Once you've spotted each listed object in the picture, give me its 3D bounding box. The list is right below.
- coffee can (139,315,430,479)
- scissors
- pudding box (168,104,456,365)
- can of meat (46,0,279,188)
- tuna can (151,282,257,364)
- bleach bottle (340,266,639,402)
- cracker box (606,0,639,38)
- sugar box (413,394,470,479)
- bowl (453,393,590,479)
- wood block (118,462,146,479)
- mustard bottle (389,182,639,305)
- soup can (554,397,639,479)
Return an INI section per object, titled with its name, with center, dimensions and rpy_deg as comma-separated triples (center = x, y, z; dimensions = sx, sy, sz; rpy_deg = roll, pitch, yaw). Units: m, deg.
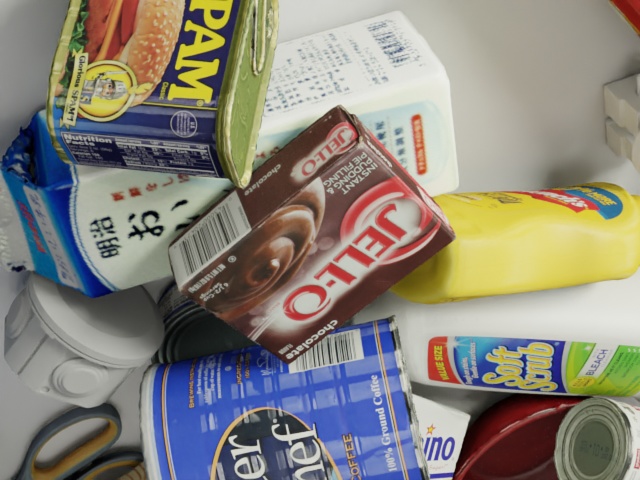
[coffee can]
center = -0.017, 0.105, 0.584
dimensions = 0.140, 0.103, 0.103
rpy_deg = -12, 128, 4
[scissors]
center = -0.191, 0.180, 0.698
dimensions = 0.202, 0.016, 0.096
rpy_deg = -43, 126, 15
[pudding box]
center = -0.003, 0.001, 0.517
dimensions = 0.114, 0.039, 0.090
rpy_deg = -37, 134, 14
[can of meat]
center = -0.068, -0.078, 0.478
dimensions = 0.084, 0.102, 0.057
rpy_deg = 6, 156, 8
[tuna can]
center = -0.057, 0.057, 0.634
dimensions = 0.086, 0.034, 0.086
rpy_deg = -4, 127, -5
[bleach bottle]
center = 0.108, 0.061, 0.674
dimensions = 0.250, 0.068, 0.103
rpy_deg = 0, 144, -10
[cracker box]
center = 0.230, -0.186, 0.517
dimensions = 0.164, 0.072, 0.214
rpy_deg = 39, 107, -24
[sugar box]
center = 0.032, 0.184, 0.691
dimensions = 0.093, 0.048, 0.176
rpy_deg = 23, 83, -39
[bowl]
center = 0.154, 0.160, 0.767
dimensions = 0.162, 0.055, 0.162
rpy_deg = -9, 126, -12
[wood block]
center = -0.070, 0.241, 0.723
dimensions = 0.091, 0.090, 0.206
rpy_deg = -36, 132, 10
[mustard bottle]
center = 0.127, -0.002, 0.613
dimensions = 0.191, 0.096, 0.058
rpy_deg = -4, 103, -27
[soup can]
center = 0.212, 0.145, 0.697
dimensions = 0.102, 0.068, 0.069
rpy_deg = 18, 117, -28
